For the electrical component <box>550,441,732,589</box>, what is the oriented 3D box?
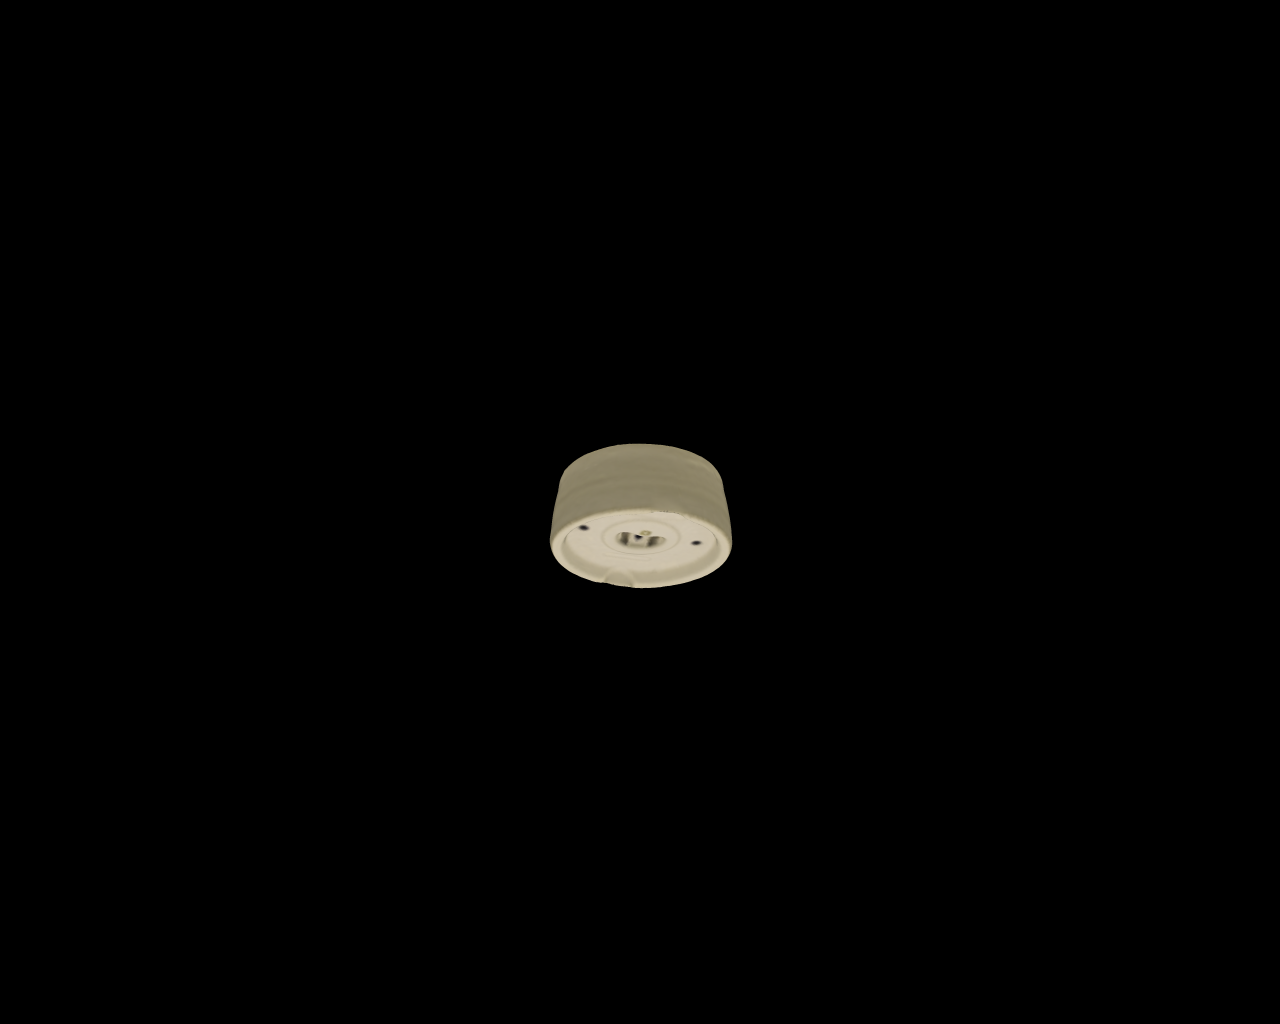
[{"bbox_3d":[0.001,-0.003,0.650,0.108,0.060,0.108,0,-28,0],"label":"electrical component"}]
